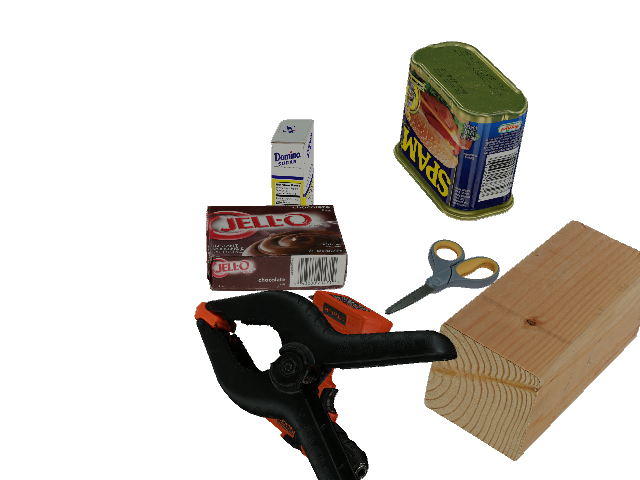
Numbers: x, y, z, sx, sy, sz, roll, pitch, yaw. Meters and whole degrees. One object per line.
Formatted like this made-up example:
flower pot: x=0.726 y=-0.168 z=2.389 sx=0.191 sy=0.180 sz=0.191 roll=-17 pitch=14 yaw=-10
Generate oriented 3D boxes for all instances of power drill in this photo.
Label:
power drill: x=0.016 y=0.166 z=1.247 sx=0.057 sy=0.188 sz=0.185 roll=15 pitch=10 yaw=-43

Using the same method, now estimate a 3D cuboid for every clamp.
clamp: x=-0.011 y=0.091 z=0.650 sx=0.172 sy=0.120 sz=0.039 roll=17 pitch=-12 yaw=32

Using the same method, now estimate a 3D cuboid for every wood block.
wood block: x=0.186 y=0.075 z=0.881 sx=0.091 sy=0.090 sz=0.205 roll=30 pitch=41 yaw=29

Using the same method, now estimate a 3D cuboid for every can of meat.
can of meat: x=0.097 y=-0.078 z=0.740 sx=0.057 sy=0.084 sz=0.102 roll=-13 pitch=42 yaw=-20

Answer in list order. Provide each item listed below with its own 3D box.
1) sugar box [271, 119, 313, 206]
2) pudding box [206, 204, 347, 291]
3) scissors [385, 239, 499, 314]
sugar box: x=-0.033 y=-0.046 z=1.251 sx=0.048 sy=0.176 sz=0.093 roll=0 pitch=22 yaw=6
pudding box: x=-0.039 y=0.005 z=0.893 sx=0.113 sy=0.039 sz=0.090 roll=1 pitch=29 yaw=-8
scissors: x=0.127 y=0.040 z=1.259 sx=0.201 sy=0.016 sz=0.096 roll=-11 pitch=40 yaw=-36
